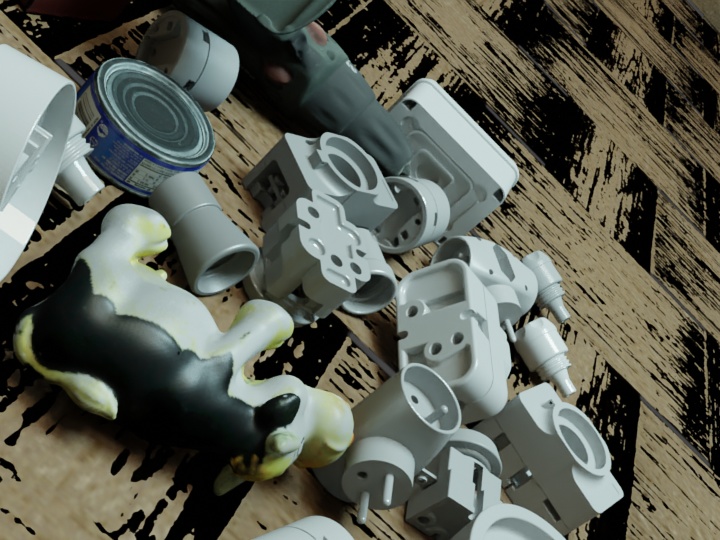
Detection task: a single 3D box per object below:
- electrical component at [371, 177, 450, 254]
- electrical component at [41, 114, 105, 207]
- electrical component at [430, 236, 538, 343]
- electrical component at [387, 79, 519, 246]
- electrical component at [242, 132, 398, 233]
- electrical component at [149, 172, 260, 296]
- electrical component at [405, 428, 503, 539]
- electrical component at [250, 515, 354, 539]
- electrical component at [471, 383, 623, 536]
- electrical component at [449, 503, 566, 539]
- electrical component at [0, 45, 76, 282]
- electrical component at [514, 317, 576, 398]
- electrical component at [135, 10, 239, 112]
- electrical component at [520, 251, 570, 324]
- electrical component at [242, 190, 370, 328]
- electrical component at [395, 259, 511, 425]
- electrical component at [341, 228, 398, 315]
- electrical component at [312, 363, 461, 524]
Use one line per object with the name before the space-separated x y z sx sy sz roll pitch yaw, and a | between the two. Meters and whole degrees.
electrical component | 0.034 -0.041 0.788 0.055 0.055 0.047 55 27 12
electrical component | -0.162 -0.062 0.567 0.062 0.048 0.048 51 29 -10
electrical component | 0.098 0.020 0.809 0.077 0.043 0.079 22 38 -37
electrical component | 0.061 -0.086 0.851 0.113 0.078 0.057 45 33 -6
electrical component | -0.023 -0.054 0.725 0.089 0.056 0.050 8 48 -49
electrical component | -0.092 -0.024 0.615 0.044 0.044 0.065 -3 52 -54
electrical component | 0.058 0.127 0.629 0.066 0.048 0.055 36 39 -20
electrical component | -0.032 0.143 0.484 0.047 0.055 0.055 -3 57 -49
electrical component | 0.126 0.125 0.709 0.050 0.056 0.089 -9 62 -56
electrical component | 0.076 0.186 0.567 0.108 0.060 0.108 33 33 -25
electrical component | -0.167 -0.051 0.495 0.064 0.099 0.099 35 31 -10
electrical component | 0.144 0.069 0.821 0.035 0.035 0.061 -6 61 -55
electrical component | -0.113 -0.135 0.706 0.047 0.055 0.055 22 38 -43
electrical component | 0.154 0.016 0.896 0.035 0.035 0.061 -10 65 -56
electrical component | -0.034 -0.002 0.648 0.058 0.057 0.078 27 35 -32
electrical component | 0.061 0.050 0.696 0.059 0.054 0.095 46 33 -45
electrical component | 0.000 0.000 0.710 0.040 0.040 0.046 24 32 -35
electrical component | 0.011 0.099 0.567 0.043 0.077 0.079 38 32 -18
